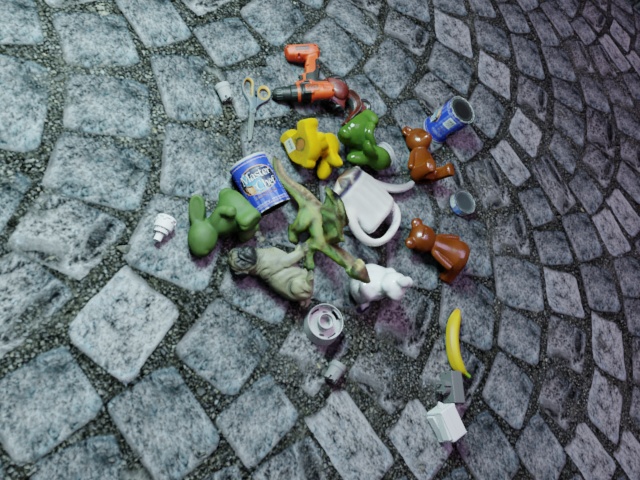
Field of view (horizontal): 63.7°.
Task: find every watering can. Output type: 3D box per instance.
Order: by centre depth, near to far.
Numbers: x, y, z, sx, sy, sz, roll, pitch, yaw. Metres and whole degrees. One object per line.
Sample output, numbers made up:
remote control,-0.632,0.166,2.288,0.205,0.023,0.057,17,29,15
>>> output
watering can,0.153,-0.128,1.483,0.223,0.102,0.355,43,45,-8

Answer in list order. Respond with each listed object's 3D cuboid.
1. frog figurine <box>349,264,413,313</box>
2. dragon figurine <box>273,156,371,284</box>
frog figurine,0.156,0.112,1.342,0.138,0.157,0.124,-16,78,-34
dragon figurine,0.004,-0.065,1.286,0.123,0.239,0.411,-26,87,-30
